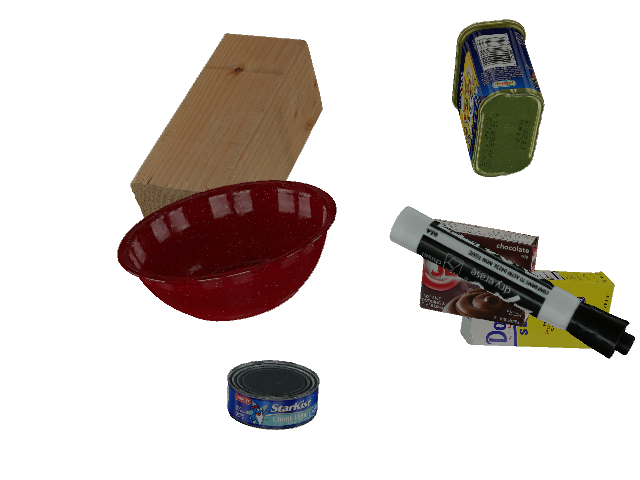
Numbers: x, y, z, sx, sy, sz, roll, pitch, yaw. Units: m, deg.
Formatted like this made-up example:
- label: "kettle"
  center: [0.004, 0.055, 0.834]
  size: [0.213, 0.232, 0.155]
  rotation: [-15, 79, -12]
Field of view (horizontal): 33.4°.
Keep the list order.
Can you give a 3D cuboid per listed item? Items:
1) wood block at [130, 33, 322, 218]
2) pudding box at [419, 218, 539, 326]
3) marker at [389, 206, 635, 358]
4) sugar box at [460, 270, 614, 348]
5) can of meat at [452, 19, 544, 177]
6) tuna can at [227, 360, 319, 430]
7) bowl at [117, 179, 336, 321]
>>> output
- label: "wood block"
  center: [-0.080, -0.089, 0.981]
  size: [0.091, 0.206, 0.090]
  rotation: [9, -39, 21]
- label: "pudding box"
  center: [0.161, 0.032, 1.091]
  size: [0.114, 0.090, 0.039]
  rotation: [9, 23, 17]
- label: "marker"
  center: [0.088, 0.019, 0.494]
  size: [0.121, 0.020, 0.020]
  rotation: [29, 10, 18]
- label: "sugar box"
  center: [0.268, 0.085, 1.327]
  size: [0.176, 0.093, 0.048]
  rotation: [1, 19, -11]
- label: "can of meat"
  center: [0.146, -0.115, 0.879]
  size: [0.057, 0.084, 0.102]
  rotation: [-5, -38, -2]
- label: "tuna can"
  center: [-0.044, 0.143, 0.990]
  size: [0.086, 0.034, 0.086]
  rotation: [3, 16, -1]
- label: "bowl"
  center: [-0.063, 0.013, 0.781]
  size: [0.162, 0.055, 0.162]
  rotation: [-10, 25, 5]
